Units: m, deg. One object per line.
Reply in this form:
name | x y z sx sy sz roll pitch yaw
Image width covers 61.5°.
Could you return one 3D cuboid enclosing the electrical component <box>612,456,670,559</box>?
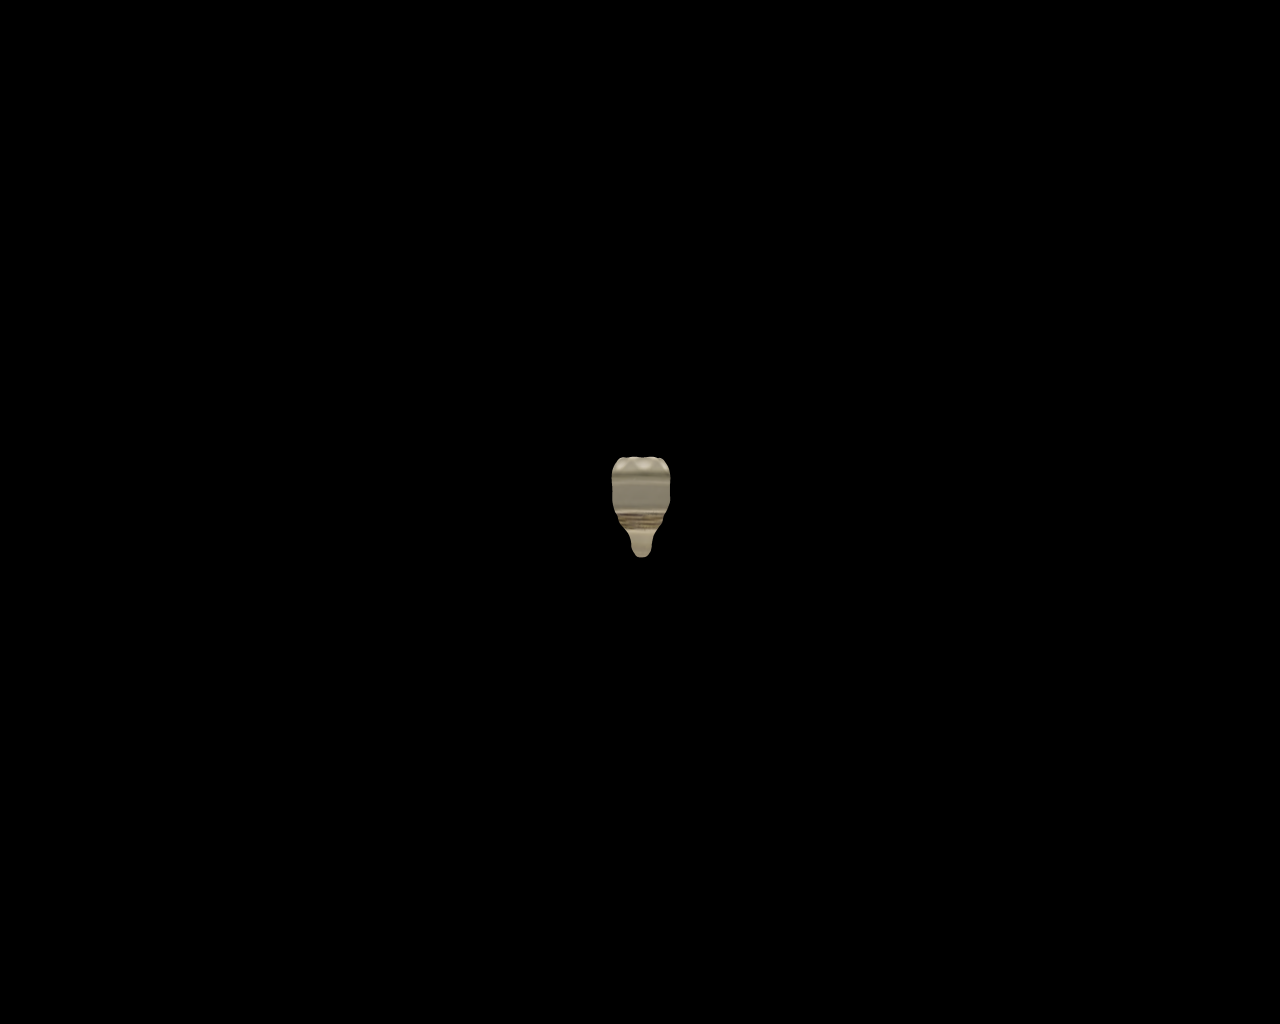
electrical component | 0.001 -0.003 0.650 0.035 0.061 0.035 0 0 0
